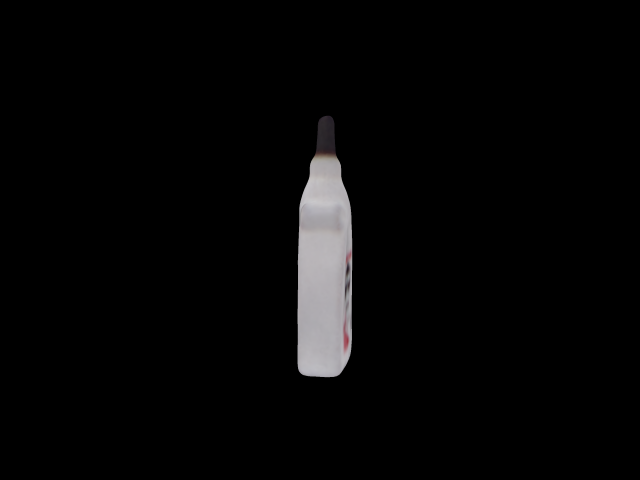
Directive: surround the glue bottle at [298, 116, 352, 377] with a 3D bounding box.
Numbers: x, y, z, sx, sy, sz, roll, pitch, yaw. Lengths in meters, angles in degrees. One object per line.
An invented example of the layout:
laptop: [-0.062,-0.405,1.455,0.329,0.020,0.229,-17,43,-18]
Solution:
glue bottle: [0.004,0.001,0.400,0.037,0.173,0.078,1,7,5]
